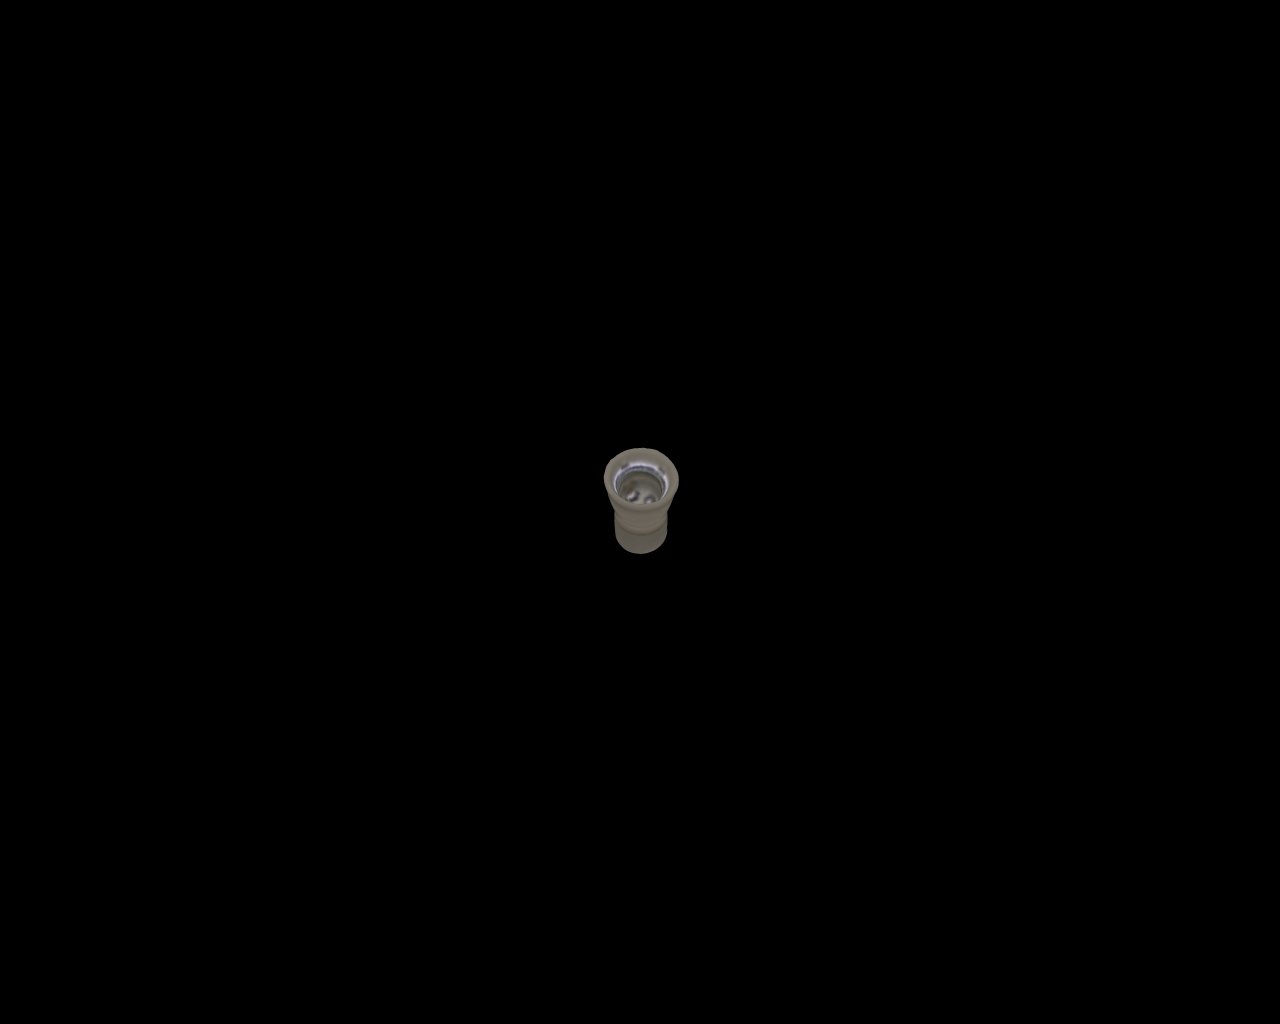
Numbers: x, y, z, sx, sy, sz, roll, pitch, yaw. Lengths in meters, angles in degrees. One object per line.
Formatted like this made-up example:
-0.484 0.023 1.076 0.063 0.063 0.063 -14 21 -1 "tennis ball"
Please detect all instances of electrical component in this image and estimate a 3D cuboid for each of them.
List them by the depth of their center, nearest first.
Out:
0.001 -0.003 0.650 0.044 0.044 0.065 0 -35 0 "electrical component"
